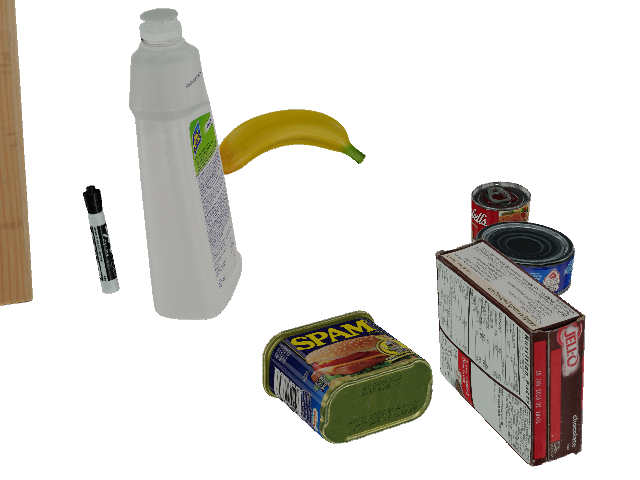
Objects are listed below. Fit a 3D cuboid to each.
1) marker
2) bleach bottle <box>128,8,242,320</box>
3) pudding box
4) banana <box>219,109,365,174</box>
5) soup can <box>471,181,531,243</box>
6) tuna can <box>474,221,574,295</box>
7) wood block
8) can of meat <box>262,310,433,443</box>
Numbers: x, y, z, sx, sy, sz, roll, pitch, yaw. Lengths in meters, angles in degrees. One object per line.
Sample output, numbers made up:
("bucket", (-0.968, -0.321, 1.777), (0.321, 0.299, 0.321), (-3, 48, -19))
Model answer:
("marker", (-0.237, -0.001, 1.151), (0.020, 0.121, 0.020), (-6, 21, 2))
("bleach bottle", (-0.111, -0.064, 0.856), (0.068, 0.251, 0.102), (2, 31, 8))
("pudding box", (0.108, 0.062, 0.621), (0.039, 0.090, 0.114), (-14, 27, -19))
("banana", (-0.038, -0.107, 1.116), (0.197, 0.037, 0.070), (-10, 50, -39))
("soup can", (0.211, -0.009, 1.251), (0.068, 0.102, 0.068), (-3, 30, 2))
("tuna can", (0.172, 0.016, 0.910), (0.086, 0.034, 0.086), (1, 26, -1))
("wood block", (-0.224, -0.069, 0.616), (0.090, 0.206, 0.090), (-7, 27, -23))
("can of meat", (0.021, 0.101, 0.794), (0.101, 0.057, 0.084), (-13, 28, -30))
